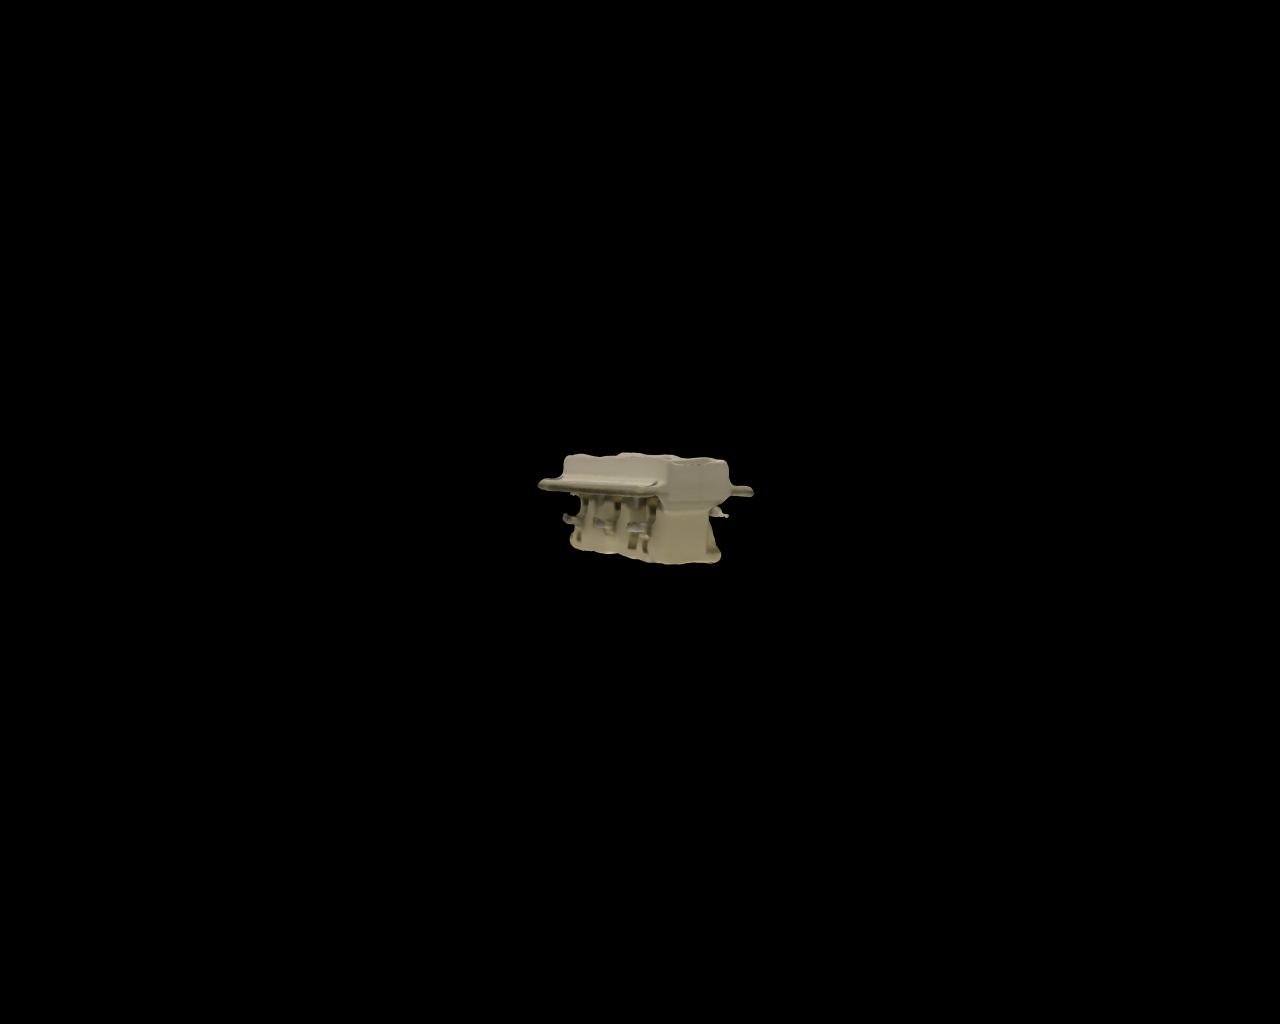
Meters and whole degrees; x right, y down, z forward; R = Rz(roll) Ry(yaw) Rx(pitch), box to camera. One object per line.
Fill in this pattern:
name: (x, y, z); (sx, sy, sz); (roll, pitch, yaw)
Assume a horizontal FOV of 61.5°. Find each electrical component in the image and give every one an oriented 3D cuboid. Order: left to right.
electrical component: (0.001, -0.003, 0.650); (0.079, 0.063, 0.121); (-3, 6, -32)
